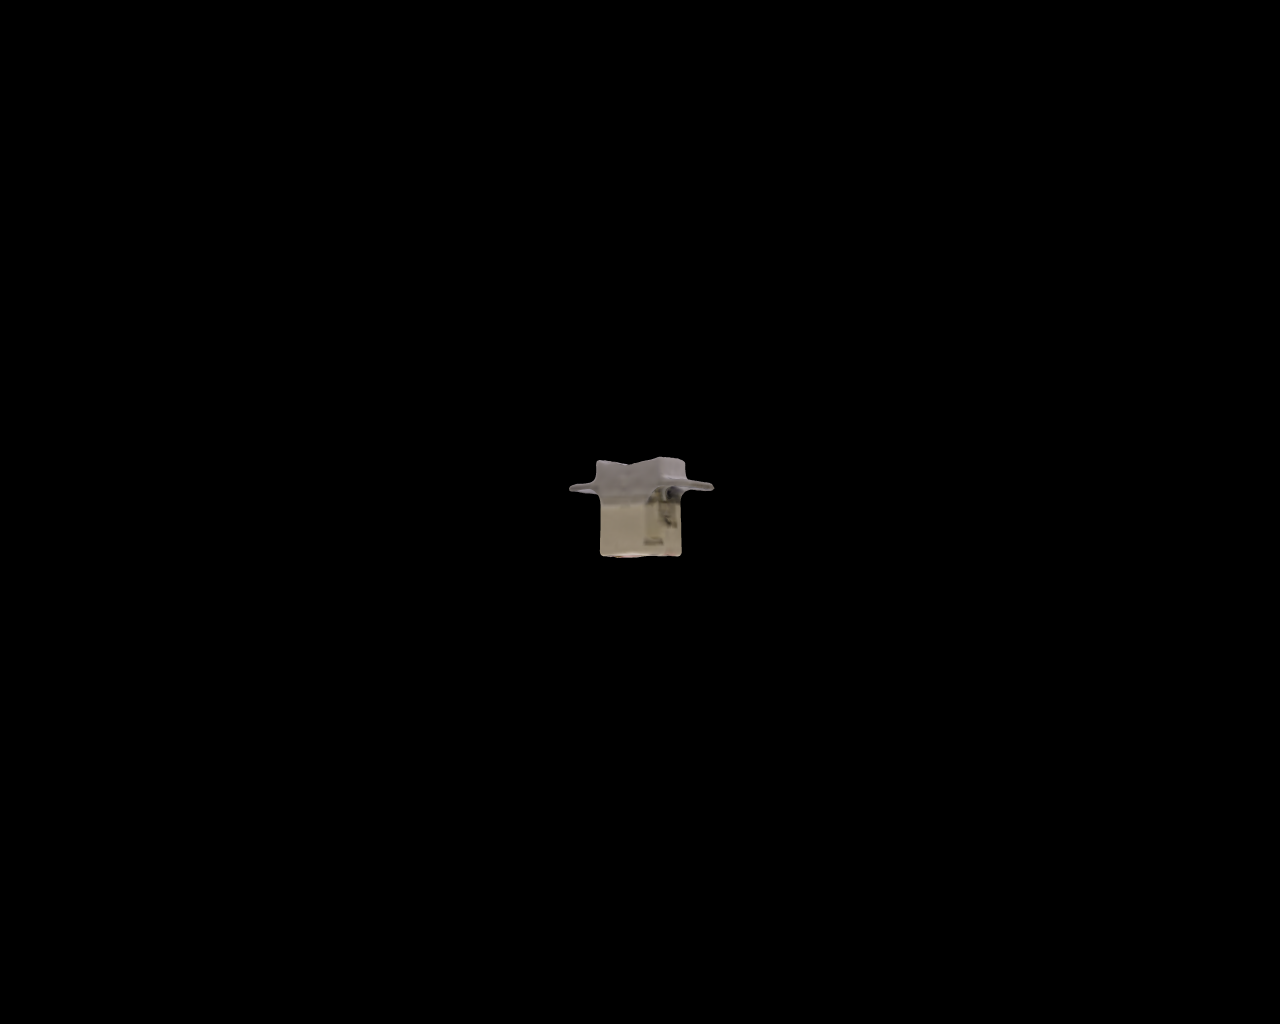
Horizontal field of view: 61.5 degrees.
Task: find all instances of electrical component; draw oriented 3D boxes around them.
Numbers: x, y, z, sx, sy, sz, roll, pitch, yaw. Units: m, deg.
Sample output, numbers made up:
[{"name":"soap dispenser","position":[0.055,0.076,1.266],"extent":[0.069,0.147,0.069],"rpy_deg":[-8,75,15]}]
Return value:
[{"name":"electrical component","position":[0.001,-0.003,0.650],"extent":[0.081,0.063,0.042],"rpy_deg":[-2,-4,27]}]
